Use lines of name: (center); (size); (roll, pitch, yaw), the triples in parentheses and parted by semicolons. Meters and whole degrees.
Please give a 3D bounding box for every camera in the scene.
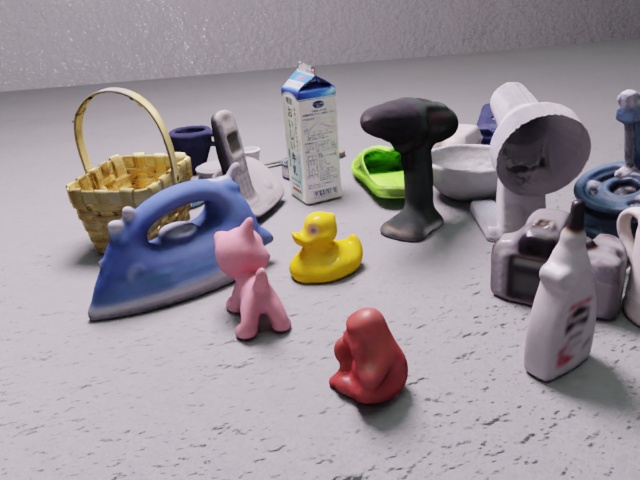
camera: (0.292, 0.011, 0.685); (0.142, 0.101, 0.137); (11, 28, 30)

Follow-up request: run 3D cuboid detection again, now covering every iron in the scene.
iron: (-0.190, -0.006, 0.746); (0.259, 0.141, 0.118); (-25, 31, -38)

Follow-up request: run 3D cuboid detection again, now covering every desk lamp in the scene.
desk lamp: (0.280, -0.104, 0.806); (0.118, 0.214, 0.203); (-4, 24, 1)

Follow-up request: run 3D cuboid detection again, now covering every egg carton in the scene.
egg carton: (0.272, -0.199, 1.194); (0.107, 0.069, 0.151); (10, 27, 28)

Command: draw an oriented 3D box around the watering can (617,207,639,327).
watering can: (0.387, -0.002, 0.586); (0.172, 0.194, 0.101); (19, 33, 40)

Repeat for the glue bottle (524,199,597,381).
glue bottle: (0.229, 0.044, 0.533); (0.078, 0.173, 0.037); (-21, 29, -33)

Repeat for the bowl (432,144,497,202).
bowl: (0.259, -0.111, 0.994); (0.167, 0.075, 0.167); (-3, 24, 2)

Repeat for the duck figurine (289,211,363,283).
duck figurine: (0.007, 0.003, 0.765); (0.105, 0.086, 0.077); (-13, 26, -20)

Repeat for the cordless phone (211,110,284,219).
cordless phone: (-0.128, -0.133, 0.967); (0.094, 0.185, 0.148); (4, 25, 17)

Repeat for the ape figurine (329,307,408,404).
ape figurine: (0.043, 0.103, 0.528); (0.076, 0.092, 0.078); (-3, 24, 2)

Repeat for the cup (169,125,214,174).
cup: (-0.259, -0.191, 1.225); (0.117, 0.095, 0.092); (3, 25, 15)

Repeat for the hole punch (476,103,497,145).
hole punch: (0.405, -0.254, 1.271); (0.108, 0.091, 0.101); (7, 26, 23)

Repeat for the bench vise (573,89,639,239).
bench vise: (0.418, -0.098, 0.764); (0.121, 0.220, 0.208); (16, 31, 37)

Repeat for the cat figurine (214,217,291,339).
cat figurine: (-0.083, 0.035, 0.669); (0.067, 0.118, 0.127); (-13, 26, -19)

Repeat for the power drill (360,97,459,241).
power drill: (0.135, -0.111, 0.850); (0.075, 0.209, 0.230); (13, 29, 34)
